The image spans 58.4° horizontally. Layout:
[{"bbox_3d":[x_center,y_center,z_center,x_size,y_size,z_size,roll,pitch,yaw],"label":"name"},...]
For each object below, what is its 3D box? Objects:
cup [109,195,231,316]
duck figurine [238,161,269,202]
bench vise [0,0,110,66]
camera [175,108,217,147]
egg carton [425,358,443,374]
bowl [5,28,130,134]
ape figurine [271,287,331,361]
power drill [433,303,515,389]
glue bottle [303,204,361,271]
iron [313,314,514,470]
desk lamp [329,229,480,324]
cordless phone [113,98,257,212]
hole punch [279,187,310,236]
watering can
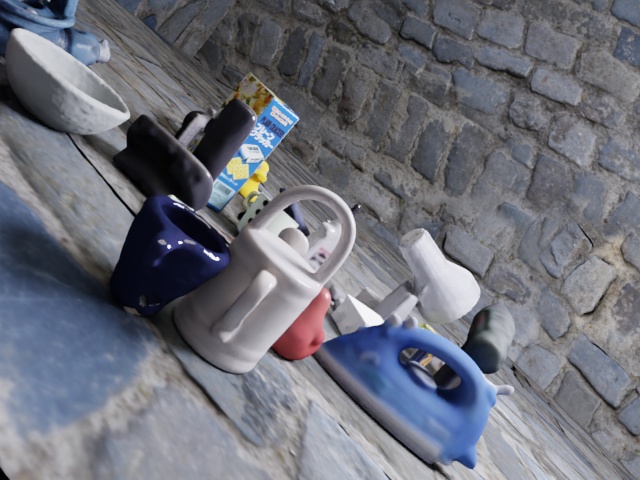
[{"bbox_3d":[-0.143,0.023,0.502,0.092,0.095,0.118,41,9,-3],"label":"cup"},{"bbox_3d":[-0.152,-0.145,1.271,0.078,0.086,0.104,34,12,-40],"label":"duck figurine"},{"bbox_3d":[-0.377,-0.339,0.814,0.121,0.219,0.208,43,9,9],"label":"bench vise"},{"bbox_3d":[-0.244,-0.237,1.272,0.144,0.100,0.136,35,11,-36],"label":"camera"},{"bbox_3d":[0.253,0.267,1.096,0.108,0.069,0.150,35,11,-36],"label":"egg carton"},{"bbox_3d":[-0.338,-0.190,0.744,0.168,0.074,0.167,41,9,-8],"label":"bowl"},{"bbox_3d":[-0.020,0.094,0.691,0.078,0.092,0.076,42,9,4],"label":"ape figurine"},{"bbox_3d":[0.224,0.189,0.901,0.075,0.208,0.230,43,9,8],"label":"power drill"},{"bbox_3d":[0.009,0.003,0.978,0.078,0.173,0.037,31,14,-48],"label":"glue bottle"},{"bbox_3d":[0.129,0.179,0.765,0.259,0.141,0.118,40,9,-8],"label":"iron"},{"bbox_3d":[0.163,0.095,1.065,0.204,0.213,0.117,38,10,-21],"label":"desk lamp"},{"bbox_3d":[-0.185,-0.143,0.814,0.147,0.185,0.094,42,9,3],"label":"cordless phone"},{"bbox_3d":[-0.059,-0.040,1.153,0.101,0.091,0.108,36,11,-31],"label":"hole punch"},{"bbox_3d":[-0.047,0.026,0.572,0.101,0.194,0.172,37,10,-25],"label":"watering can"}]
